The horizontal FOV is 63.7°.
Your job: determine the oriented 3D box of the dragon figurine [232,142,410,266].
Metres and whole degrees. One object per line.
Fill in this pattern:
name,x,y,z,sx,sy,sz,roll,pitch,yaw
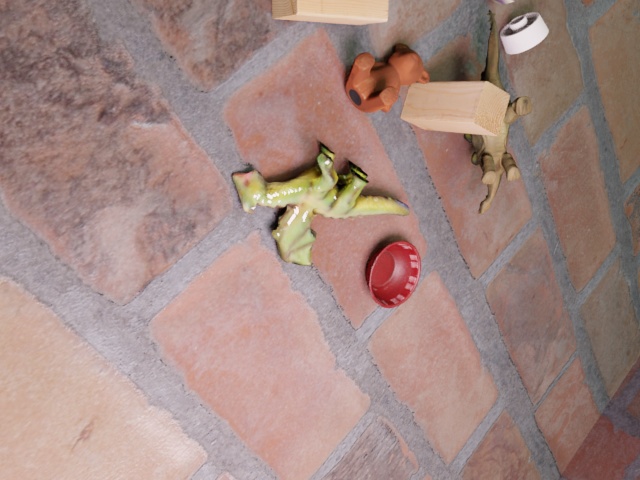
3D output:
dragon figurine,0.003,-0.053,1.056,0.406,0.124,0.241,30,101,-35

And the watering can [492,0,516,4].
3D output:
watering can,0.435,-0.695,1.169,0.343,0.105,0.225,35,80,-51
